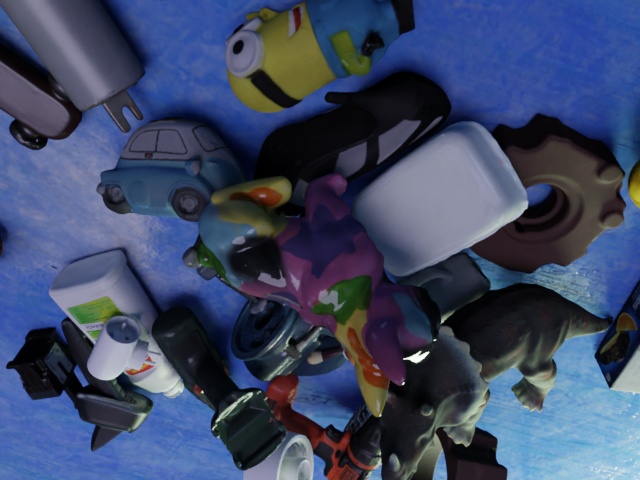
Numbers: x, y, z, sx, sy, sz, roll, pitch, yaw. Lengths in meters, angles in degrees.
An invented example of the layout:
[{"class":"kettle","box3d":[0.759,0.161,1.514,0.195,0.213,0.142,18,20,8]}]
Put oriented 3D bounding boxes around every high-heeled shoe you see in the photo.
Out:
[{"class":"high-heeled shoe","box3d":[0.024,-0.085,0.578,0.145,0.086,0.248,-2,153,-33]}]

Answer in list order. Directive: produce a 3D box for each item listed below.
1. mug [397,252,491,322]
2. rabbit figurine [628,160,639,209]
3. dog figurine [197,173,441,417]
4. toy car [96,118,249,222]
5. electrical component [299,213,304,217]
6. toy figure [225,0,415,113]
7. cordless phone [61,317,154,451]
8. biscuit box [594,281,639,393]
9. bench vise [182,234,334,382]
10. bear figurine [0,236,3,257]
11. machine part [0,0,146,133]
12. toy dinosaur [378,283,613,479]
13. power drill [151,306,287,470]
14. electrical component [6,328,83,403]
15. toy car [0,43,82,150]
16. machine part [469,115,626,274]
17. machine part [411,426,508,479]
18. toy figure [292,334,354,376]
[{"class":"mug","box3d":[0.142,0.058,0.644,0.107,0.081,0.109,-37,136,15]},{"class":"rabbit figurine","box3d":[0.357,-0.073,0.498,0.122,0.162,0.173,38,153,8]},{"class":"dog figurine","box3d":[0.000,0.049,0.481,0.191,0.219,0.108,-9,143,-21]},{"class":"toy car","box3d":[-0.149,-0.077,0.568,0.162,0.109,0.102,7,102,13]},{"class":"electrical component","box3d":[-0.001,-0.002,0.606,0.063,0.094,0.021,9,147,-3]},{"class":"toy figure","box3d":[-0.003,-0.176,0.489,0.180,0.082,0.089,-17,121,13]},{"class":"cordless phone","box3d":[-0.324,0.197,0.785,0.089,0.146,0.184,-29,90,-16]},{"class":"biscuit box","box3d":[0.419,0.103,0.669,0.059,0.063,0.202,8,125,-1]},{"class":"bench vise","box3d":[-0.048,0.065,0.645,0.223,0.129,0.240,-39,119,24]},{"class":"bear figurine","box3d":[-0.493,0.035,0.650,0.196,0.132,0.120,-23,117,13]},{"class":"machine part","box3d":[-0.238,-0.208,0.485,0.079,0.079,0.243,-20,121,17]},{"class":"toy dinosaur","box3d":[0.197,0.115,0.595,0.405,0.131,0.192,-27,142,-20]},{"class":"power drill","box3d":[-0.128,0.202,0.713,0.086,0.208,0.231,-32,124,-15]},{"class":"electrical component","box3d":[-0.394,0.194,0.790,0.048,0.075,0.119,-9,127,10]},{"class":"toy car","box3d":[-0.332,-0.175,0.530,0.202,0.053,0.089,37,116,-25]},{"class":"machine part","box3d":[0.232,-0.043,0.582,0.179,0.056,0.179,3,126,4]},{"class":"machine part","box3d":[0.169,0.355,0.765,0.087,0.201,0.201,15,81,-15]},{"class":"toy figure","box3d":[0.030,0.148,0.730,0.155,0.064,0.057,-18,111,18]}]
